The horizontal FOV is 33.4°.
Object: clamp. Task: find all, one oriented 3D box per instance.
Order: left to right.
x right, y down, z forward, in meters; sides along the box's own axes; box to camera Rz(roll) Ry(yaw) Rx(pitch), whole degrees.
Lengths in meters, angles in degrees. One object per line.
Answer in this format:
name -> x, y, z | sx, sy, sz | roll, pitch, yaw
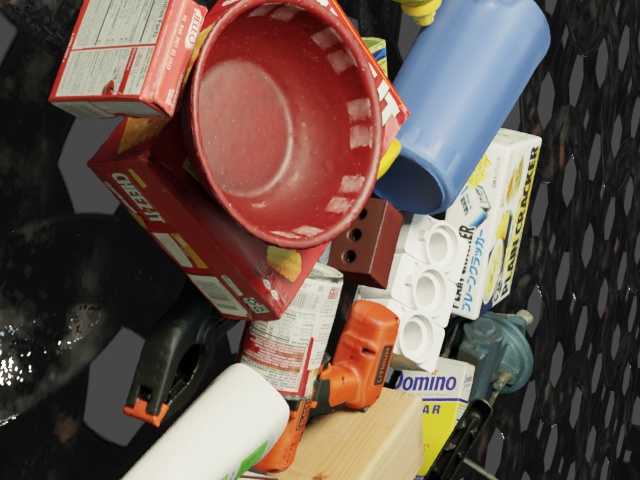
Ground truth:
clamp -> -0.092, 0.070, 0.812 | 0.171, 0.039, 0.120 | -63, 152, -24
clamp -> 0.112, 0.256, 1.090 | 0.164, 0.036, 0.210 | -49, 164, -28

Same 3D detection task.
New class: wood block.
wood block -> 0.019, 0.232, 1.030 | 0.205, 0.091, 0.090 | -42, 135, -51

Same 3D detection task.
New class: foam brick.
foam brick -> 0.042, 0.002, 1.044 | 0.051, 0.053, 0.078 | 37, 64, -61

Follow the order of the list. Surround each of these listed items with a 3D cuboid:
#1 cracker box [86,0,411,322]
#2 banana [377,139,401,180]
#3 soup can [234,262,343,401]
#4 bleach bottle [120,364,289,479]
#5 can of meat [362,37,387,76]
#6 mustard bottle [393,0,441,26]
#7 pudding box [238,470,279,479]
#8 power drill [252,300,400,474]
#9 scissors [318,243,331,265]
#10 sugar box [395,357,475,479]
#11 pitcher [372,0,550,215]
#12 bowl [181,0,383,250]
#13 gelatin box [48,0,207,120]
cracker box -> -0.040, -0.074, 0.763 | 0.164, 0.072, 0.213 | 52, 57, -32
banana -> 0.008, -0.022, 0.956 | 0.197, 0.037, 0.069 | -58, 156, -9
soup can -> -0.026, 0.068, 0.846 | 0.068, 0.069, 0.102 | -1, 107, -63
bleach bottle -> -0.126, 0.192, 0.745 | 0.250, 0.068, 0.103 | -41, 169, -41
can of meat -> 0.024, -0.131, 0.958 | 0.101, 0.058, 0.084 | -39, 130, -54
mustard bottle -> 0.085, -0.288, 1.025 | 0.096, 0.058, 0.191 | -61, 148, -34
pudding box -> -0.081, 0.236, 0.889 | 0.113, 0.039, 0.090 | 34, 67, -64
power drill -> 0.006, 0.106, 0.974 | 0.187, 0.057, 0.184 | -11, 122, -59
scissors -> -0.006, 0.001, 0.987 | 0.096, 0.016, 0.201 | 38, 66, -58
sugar box -> 0.110, 0.217, 1.204 | 0.048, 0.093, 0.176 | 24, 76, -65
pitcher -> 0.135, -0.140, 1.104 | 0.149, 0.145, 0.242 | 45, 59, -24
bowl -> -0.033, -0.074, 0.679 | 0.161, 0.055, 0.162 | 2, 87, -44
gelatin box -> -0.116, -0.111, 0.644 | 0.030, 0.089, 0.073 | 31, 70, -49
